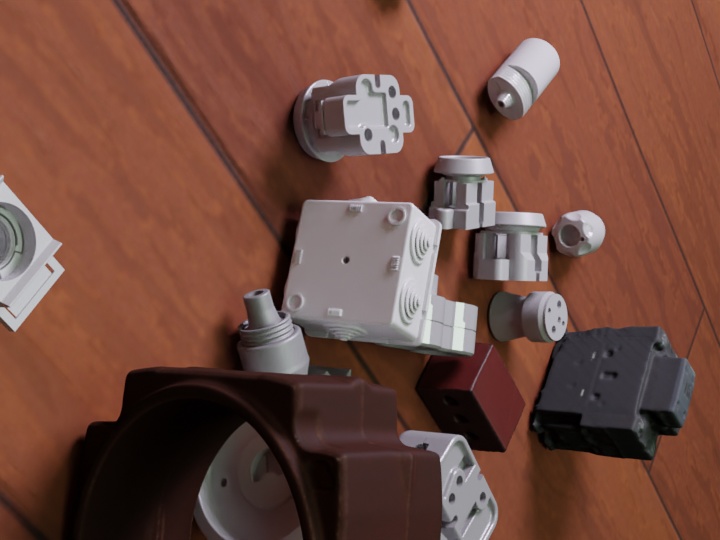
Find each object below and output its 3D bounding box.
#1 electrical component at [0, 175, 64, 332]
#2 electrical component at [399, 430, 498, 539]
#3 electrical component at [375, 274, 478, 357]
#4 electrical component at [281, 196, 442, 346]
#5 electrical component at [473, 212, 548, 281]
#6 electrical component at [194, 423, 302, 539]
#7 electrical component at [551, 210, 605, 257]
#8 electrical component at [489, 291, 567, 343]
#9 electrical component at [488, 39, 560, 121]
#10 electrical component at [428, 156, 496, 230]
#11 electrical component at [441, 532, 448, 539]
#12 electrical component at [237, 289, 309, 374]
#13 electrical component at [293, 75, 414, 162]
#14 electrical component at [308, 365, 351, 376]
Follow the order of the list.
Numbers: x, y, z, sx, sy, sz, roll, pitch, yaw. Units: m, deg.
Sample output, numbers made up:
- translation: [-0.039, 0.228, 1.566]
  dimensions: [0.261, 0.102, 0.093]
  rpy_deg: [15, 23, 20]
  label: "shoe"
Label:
- translation: [-0.186, -0.013, 0.513]
  dimensions: [0.081, 0.064, 0.042]
  rpy_deg: [57, 50, -33]
  label: "electrical component"
- translation: [0.057, 0.170, 0.819]
  dimensions: [0.053, 0.059, 0.095]
  rpy_deg: [-52, 127, -39]
  label: "electrical component"
- translation: [0.039, 0.021, 0.804]
  dimensions: [0.138, 0.052, 0.073]
  rpy_deg: [16, 77, -49]
  label: "electrical component"
- translation: [0.000, 0.000, 0.721]
  dimensions: [0.048, 0.100, 0.099]
  rpy_deg: [35, 62, -60]
  label: "electrical component"
- translation: [0.129, -0.020, 0.917]
  dimensions: [0.078, 0.058, 0.057]
  rpy_deg: [1, 91, -52]
  label: "electrical component"
- translation: [-0.045, 0.124, 0.658]
  dimensions: [0.060, 0.108, 0.108]
  rpy_deg: [28, 68, -55]
  label: "electrical component"
- translation: [0.216, -0.036, 1.037]
  dimensions: [0.062, 0.043, 0.043]
  rpy_deg: [-14, 100, -52]
  label: "electrical component"
- translation: [0.147, 0.041, 0.938]
  dimensions: [0.045, 0.055, 0.045]
  rpy_deg: [1, 88, -52]
  label: "electrical component"
- translation: [0.140, -0.165, 0.944]
  dimensions: [0.081, 0.043, 0.043]
  rpy_deg: [-50, 127, -39]
  label: "electrical component"
- translation: [0.083, -0.064, 0.870]
  dimensions: [0.066, 0.048, 0.055]
  rpy_deg: [-11, 105, -51]
  label: "electrical component"
- translation: [0.015, 0.257, 0.745]
  dimensions: [0.150, 0.062, 0.089]
  rpy_deg: [-57, 130, -25]
  label: "electrical component"
- translation: [-0.058, 0.044, 0.689]
  dimensions: [0.043, 0.043, 0.062]
  rpy_deg: [-32, 113, -47]
  label: "electrical component"
- translation: [-0.009, -0.105, 0.744]
  dimensions: [0.078, 0.057, 0.058]
  rpy_deg: [-11, 98, -51]
  label: "electrical component"
- translation: [-0.026, 0.104, 0.731]
  dimensions: [0.063, 0.042, 0.081]
  rpy_deg: [-57, 130, -30]
  label: "electrical component"
